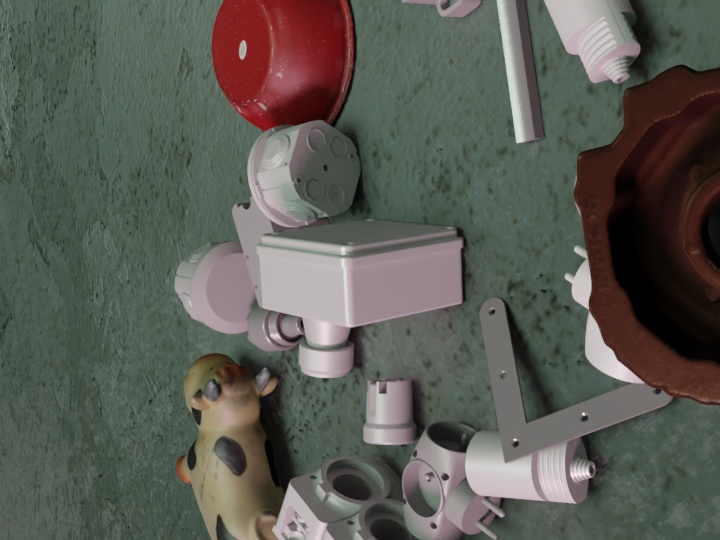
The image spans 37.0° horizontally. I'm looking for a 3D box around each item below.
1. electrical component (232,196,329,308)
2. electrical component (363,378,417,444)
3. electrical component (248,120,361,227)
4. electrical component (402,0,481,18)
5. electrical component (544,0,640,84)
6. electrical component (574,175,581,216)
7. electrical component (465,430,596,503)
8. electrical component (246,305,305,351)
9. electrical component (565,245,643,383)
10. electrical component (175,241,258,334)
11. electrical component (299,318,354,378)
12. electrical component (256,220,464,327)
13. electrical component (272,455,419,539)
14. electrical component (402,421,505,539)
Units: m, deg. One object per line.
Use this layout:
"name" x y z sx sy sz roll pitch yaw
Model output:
"electrical component" -0.059 -0.021 0.879 0.050 0.056 0.089 -33 70 49
"electrical component" 0.023 0.106 0.811 0.040 0.040 0.046 -1 89 52
"electrical component" -0.043 -0.075 0.832 0.051 0.080 0.080 -7 90 46
"electrical component" 0.043 -0.210 0.719 0.058 0.057 0.078 -27 75 50
"electrical component" 0.136 -0.145 0.623 0.043 0.043 0.081 -38 67 48
"electrical component" 0.155 -0.045 0.605 0.045 0.055 0.045 11 104 51
"electrical component" 0.113 0.126 0.692 0.081 0.043 0.043 -5 92 41
"electrical component" -0.065 0.047 0.907 0.062 0.043 0.043 -8 90 50
"electrical component" 0.151 0.013 0.628 0.079 0.043 0.077 38 124 41
"electrical component" -0.118 0.013 0.942 0.051 0.080 0.080 8 102 56
"electrical component" -0.026 0.054 0.859 0.045 0.045 0.055 17 109 49
"electrical component" 0.000 0.000 0.766 0.109 0.109 0.056 9 105 51
"electrical component" 0.017 0.210 0.793 0.150 0.089 0.061 44 128 39
"electrical component" 0.071 0.158 0.752 0.079 0.044 0.077 32 120 44
